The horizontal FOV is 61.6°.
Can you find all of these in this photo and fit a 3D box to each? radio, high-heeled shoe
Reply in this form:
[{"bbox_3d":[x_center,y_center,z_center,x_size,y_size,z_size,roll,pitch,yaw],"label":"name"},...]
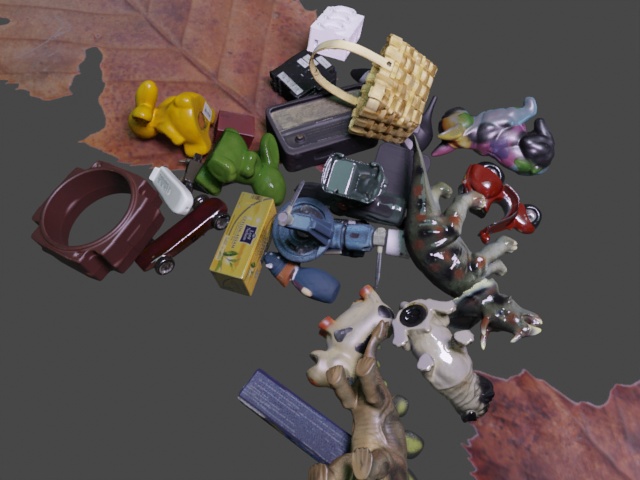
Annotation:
[{"bbox_3d":[0.010,-0.237,1.138,0.230,0.073,0.131,-18,68,-10],"label":"radio"},{"bbox_3d":[0.146,-0.280,1.181,0.249,0.086,0.145,30,98,29],"label":"high-heeled shoe"}]

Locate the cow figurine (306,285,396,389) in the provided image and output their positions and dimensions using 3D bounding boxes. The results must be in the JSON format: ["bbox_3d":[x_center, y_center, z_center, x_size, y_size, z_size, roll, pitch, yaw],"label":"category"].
[{"bbox_3d":[0.056,0.185,0.945,0.195,0.085,0.127,-38,66,-18],"label":"cow figurine"}]

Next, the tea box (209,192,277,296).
[{"bbox_3d":[-0.138,0.008,1.007,0.068,0.098,0.169,13,67,9],"label":"tea box"}]

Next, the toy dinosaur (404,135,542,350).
[{"bbox_3d":[0.229,0.014,0.975,0.192,0.131,0.405,-36,82,-23],"label":"toy dinosaur"}]

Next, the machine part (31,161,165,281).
[{"bbox_3d":[-0.415,-0.041,1.006,0.202,0.087,0.201,22,66,24],"label":"machine part"}]

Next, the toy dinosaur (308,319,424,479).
[{"bbox_3d":[0.084,0.346,0.802,0.105,0.198,0.471,-15,52,37],"label":"toy dinosaur"}]

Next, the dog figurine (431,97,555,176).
[{"bbox_3d":[0.348,-0.202,1.119,0.219,0.108,0.191,-14,69,-3],"label":"dog figurine"}]

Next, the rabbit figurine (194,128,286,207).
[{"bbox_3d":[-0.141,-0.135,1.076,0.170,0.121,0.159,33,50,-18],"label":"rabbit figurine"}]

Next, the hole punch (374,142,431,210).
[{"bbox_3d":[0.159,-0.130,1.098,0.142,0.092,0.115,20,99,4],"label":"hole punch"}]

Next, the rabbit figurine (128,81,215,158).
[{"bbox_3d":[-0.322,-0.243,1.104,0.173,0.162,0.122,1,77,18],"label":"rabbit figurine"}]

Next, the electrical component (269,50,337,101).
[{"bbox_3d":[-0.028,-0.356,1.201,0.134,0.058,0.115,-36,73,-17],"label":"electrical component"}]

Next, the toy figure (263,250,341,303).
[{"bbox_3d":[-0.039,0.069,1.006,0.155,0.064,0.057,24,104,14],"label":"toy figure"}]

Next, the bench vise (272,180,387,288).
[{"bbox_3d":[0.001,-0.013,0.958,0.224,0.240,0.128,17,86,21],"label":"bench vise"}]

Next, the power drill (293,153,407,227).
[{"bbox_3d":[0.048,-0.087,0.997,0.232,0.207,0.086,16,75,8],"label":"power drill"}]

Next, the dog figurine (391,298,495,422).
[{"bbox_3d":[0.209,0.204,0.921,0.121,0.190,0.172,-26,38,6],"label":"dog figurine"}]

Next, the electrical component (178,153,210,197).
[{"bbox_3d":[-0.254,-0.131,1.100,0.078,0.045,0.102,15,65,-26],"label":"electrical component"}]

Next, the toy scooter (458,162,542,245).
[{"bbox_3d":[0.340,-0.065,1.071,0.135,0.075,0.184,-38,76,-17],"label":"toy scooter"}]

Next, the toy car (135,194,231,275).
[{"bbox_3d":[-0.262,-0.009,1.036,0.202,0.053,0.089,-43,58,-17],"label":"toy car"}]

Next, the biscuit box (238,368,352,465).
[{"bbox_3d":[-0.040,0.301,0.898,0.203,0.059,0.063,33,68,13],"label":"biscuit box"}]
